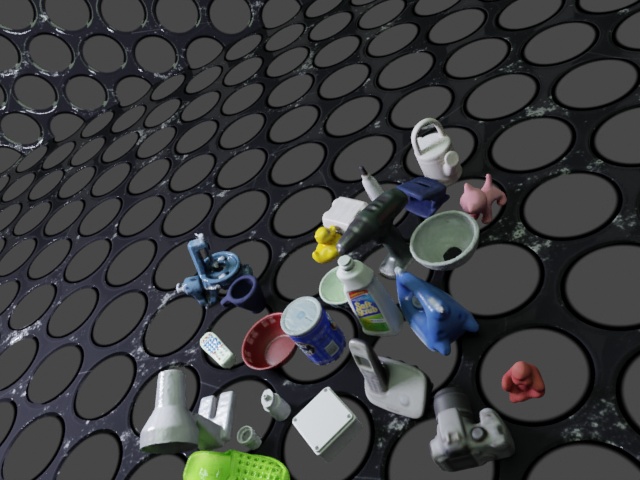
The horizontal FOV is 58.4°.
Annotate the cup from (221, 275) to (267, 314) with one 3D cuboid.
[{"bbox_3d":[-0.197,0.162,1.532,0.117,0.095,0.091,-32,40,3],"label":"cup"}]

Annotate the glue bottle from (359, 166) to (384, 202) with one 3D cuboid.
[{"bbox_3d":[0.142,-0.137,1.533,0.037,0.174,0.078,-36,40,-1],"label":"glue bottle"}]

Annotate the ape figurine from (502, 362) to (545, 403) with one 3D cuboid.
[{"bbox_3d":[0.375,0.256,1.058,0.077,0.092,0.076,20,64,44],"label":"ape figurine"}]

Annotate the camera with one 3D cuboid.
[{"bbox_3d":[0.264,0.334,1.050,0.143,0.101,0.136,-21,42,16],"label":"camera"}]

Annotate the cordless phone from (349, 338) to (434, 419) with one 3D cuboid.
[{"bbox_3d":[0.136,0.267,1.136,0.147,0.186,0.094,6,55,38],"label":"cordless phone"}]

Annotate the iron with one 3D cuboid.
[{"bbox_3d":[0.221,0.126,1.249,0.119,0.142,0.257,-39,40,-4],"label":"iron"}]

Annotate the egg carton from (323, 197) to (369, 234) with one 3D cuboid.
[{"bbox_3d":[0.079,-0.061,1.582,0.149,0.070,0.107,16,61,42],"label":"egg carton"}]

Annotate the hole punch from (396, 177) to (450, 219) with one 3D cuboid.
[{"bbox_3d":[0.269,-0.127,1.502,0.101,0.091,0.108,-46,42,-13],"label":"hole punch"}]

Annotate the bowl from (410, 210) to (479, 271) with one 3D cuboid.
[{"bbox_3d":[0.302,0.015,1.355,0.167,0.075,0.167,-18,43,18],"label":"bowl"}]

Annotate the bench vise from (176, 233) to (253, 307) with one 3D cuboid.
[{"bbox_3d":[-0.317,0.088,1.588,0.207,0.220,0.121,-38,40,-4],"label":"bench vise"}]

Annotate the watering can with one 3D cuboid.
[{"bbox_3d":[0.305,-0.234,1.502,0.172,0.195,0.101,19,63,44],"label":"watering can"}]

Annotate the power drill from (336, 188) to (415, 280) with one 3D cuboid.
[{"bbox_3d":[0.148,-0.001,1.371,0.075,0.209,0.230,16,61,43],"label":"power drill"}]

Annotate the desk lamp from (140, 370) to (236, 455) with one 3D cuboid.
[{"bbox_3d":[-0.297,0.398,1.279,0.117,0.214,0.203,-18,43,19],"label":"desk lamp"}]

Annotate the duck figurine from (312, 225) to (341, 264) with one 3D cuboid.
[{"bbox_3d":[0.014,0.006,1.549,0.105,0.086,0.077,-44,41,-11],"label":"duck figurine"}]

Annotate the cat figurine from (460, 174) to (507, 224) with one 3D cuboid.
[{"bbox_3d":[0.384,-0.102,1.379,0.067,0.118,0.128,20,64,44],"label":"cat figurine"}]
